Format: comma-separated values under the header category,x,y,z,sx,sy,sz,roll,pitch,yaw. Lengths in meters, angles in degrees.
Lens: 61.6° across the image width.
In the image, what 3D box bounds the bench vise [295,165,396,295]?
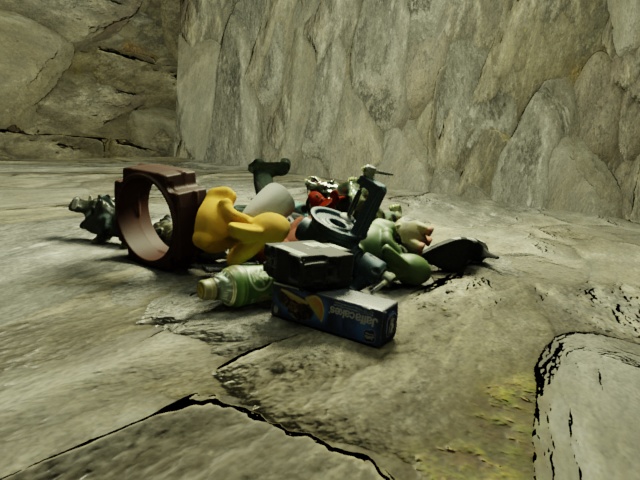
category,x,y,z,sx,sy,sz,roll,pitch,yaw
bench vise,0.067,-0.020,1.014,0.224,0.240,0.129,36,24,30

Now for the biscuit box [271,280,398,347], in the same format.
category,x,y,z,sx,sy,sz,roll,pitch,yaw
biscuit box,0.021,0.109,0.854,0.203,0.059,0.063,12,12,29

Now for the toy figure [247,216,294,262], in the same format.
category,x,y,z,sx,sy,sz,roll,pitch,yaw
toy figure,-0.132,-0.007,1.205,0.089,0.082,0.180,-22,15,50

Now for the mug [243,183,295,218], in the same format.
category,x,y,z,sx,sy,sz,roll,pitch,yaw
mug,-0.124,-0.060,1.138,0.110,0.080,0.107,-10,26,45

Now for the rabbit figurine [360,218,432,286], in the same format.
category,x,y,z,sx,sy,sz,roll,pitch,yaw
rabbit figurine,0.154,0.036,1.137,0.170,0.121,0.159,27,13,21

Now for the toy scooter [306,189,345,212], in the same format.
category,x,y,z,sx,sy,sz,roll,pitch,yaw
toy scooter,0.038,-0.045,1.208,0.075,0.184,0.135,-30,-9,-26

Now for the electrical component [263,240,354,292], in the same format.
category,x,y,z,sx,sy,sz,roll,pitch,yaw
electrical component,-0.011,0.040,0.886,0.134,0.058,0.115,-2,15,-37

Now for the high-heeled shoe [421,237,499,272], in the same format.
category,x,y,z,sx,sy,sz,roll,pitch,yaw
high-heeled shoe,0.332,0.025,1.351,0.249,0.086,0.145,6,8,-23

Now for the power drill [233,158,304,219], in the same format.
category,x,y,z,sx,sy,sz,roll,pitch,yaw
power drill,-0.106,-0.103,1.368,0.232,0.207,0.086,-1,-20,-8

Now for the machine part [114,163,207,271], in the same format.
category,x,y,z,sx,sy,sz,roll,pitch,yaw
machine part,-0.327,-0.049,1.095,0.201,0.201,0.087,14,18,32

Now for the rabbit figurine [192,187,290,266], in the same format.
category,x,y,z,sx,sy,sz,roll,pitch,yaw
rabbit figurine,-0.145,-0.024,1.017,0.173,0.121,0.162,5,21,2

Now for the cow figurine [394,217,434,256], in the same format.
category,x,y,z,sx,sy,sz,roll,pitch,yaw
cow figurine,0.217,-0.006,1.365,0.127,0.085,0.194,31,-6,14

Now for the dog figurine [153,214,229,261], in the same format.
category,x,y,z,sx,sy,sz,roll,pitch,yaw
dog figurine,-0.295,-0.002,1.193,0.191,0.121,0.172,-8,9,2

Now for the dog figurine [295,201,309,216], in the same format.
category,x,y,z,sx,sy,sz,roll,pitch,yaw
dog figurine,-0.103,-0.064,1.517,0.192,0.108,0.219,1,8,-9

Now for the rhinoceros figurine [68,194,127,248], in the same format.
category,x,y,z,sx,sy,sz,roll,pitch,yaw
rhinoceros figurine,-0.492,-0.048,1.240,0.190,0.112,0.073,16,16,11

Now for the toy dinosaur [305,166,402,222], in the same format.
category,x,y,z,sx,sy,sz,roll,pitch,yaw
toy dinosaur,0.132,-0.061,1.485,0.131,0.192,0.404,-8,-38,42

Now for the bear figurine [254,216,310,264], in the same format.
category,x,y,z,sx,sy,sz,roll,pitch,yaw
bear figurine,-0.054,0.028,1.137,0.196,0.131,0.120,-31,53,-26

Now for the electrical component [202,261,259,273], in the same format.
category,x,y,z,sx,sy,sz,roll,pitch,yaw
electrical component,-0.157,0.069,0.992,0.119,0.047,0.075,-2,14,-31
